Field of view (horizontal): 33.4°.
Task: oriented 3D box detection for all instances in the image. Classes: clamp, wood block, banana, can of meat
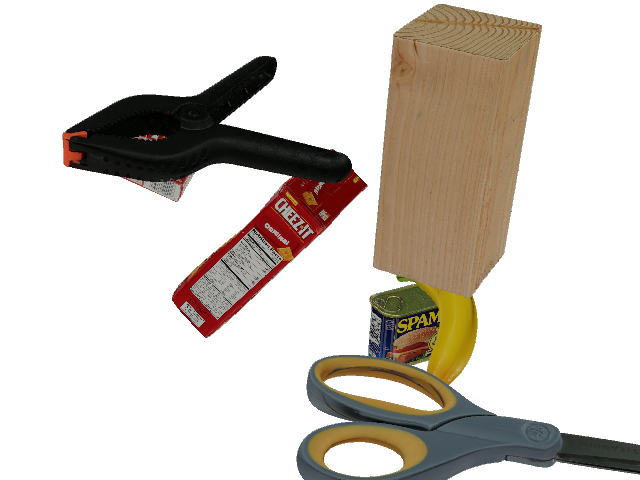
[{"bbox_3d":[-0.089,-0.079,0.820,0.209,0.036,0.165,-16,44,-27],"label":"clamp"},{"bbox_3d":[0.107,-0.071,0.857,0.091,0.206,0.090,18,34,23],"label":"wood block"},{"bbox_3d":[0.126,0.080,1.079,0.070,0.037,0.198,-29,28,11],"label":"banana"},{"bbox_3d":[0.110,0.109,1.342,0.101,0.084,0.058,-12,30,-28],"label":"can of meat"}]

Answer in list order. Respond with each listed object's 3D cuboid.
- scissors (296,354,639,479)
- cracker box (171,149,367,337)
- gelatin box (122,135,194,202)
[{"bbox_3d":[0.078,0.095,0.449,0.202,0.016,0.096,16,34,23],"label":"scissors"},{"bbox_3d":[-0.060,0.000,1.247,0.214,0.072,0.164,-43,2,27],"label":"cracker box"},{"bbox_3d":[-0.163,-0.087,1.044,0.089,0.073,0.030,24,-42,0],"label":"gelatin box"}]
